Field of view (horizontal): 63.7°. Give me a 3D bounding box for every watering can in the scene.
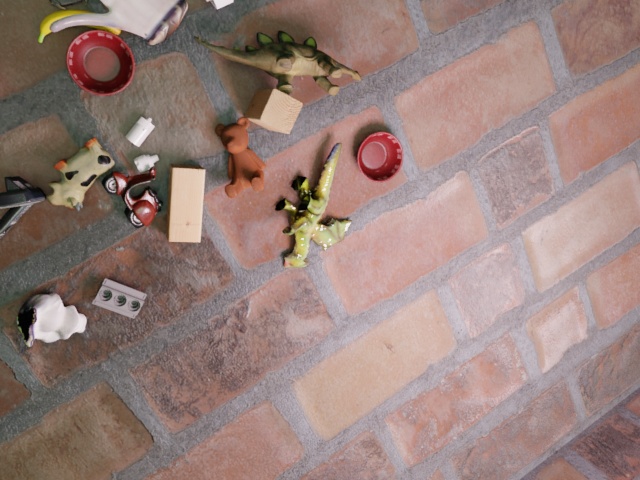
[{"bbox_3d":[-0.477,-0.579,1.284,0.222,0.104,0.352,40,73,-23],"label":"watering can"}]

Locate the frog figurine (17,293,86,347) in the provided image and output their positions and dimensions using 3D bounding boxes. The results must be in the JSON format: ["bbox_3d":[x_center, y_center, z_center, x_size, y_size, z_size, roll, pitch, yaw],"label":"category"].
[{"bbox_3d":[-0.726,0.210,1.404,0.160,0.123,0.137,-5,99,-56],"label":"frog figurine"}]

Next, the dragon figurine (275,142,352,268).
[{"bbox_3d":[0.005,-0.081,1.613,0.410,0.124,0.239,-52,131,-1],"label":"dragon figurine"}]
